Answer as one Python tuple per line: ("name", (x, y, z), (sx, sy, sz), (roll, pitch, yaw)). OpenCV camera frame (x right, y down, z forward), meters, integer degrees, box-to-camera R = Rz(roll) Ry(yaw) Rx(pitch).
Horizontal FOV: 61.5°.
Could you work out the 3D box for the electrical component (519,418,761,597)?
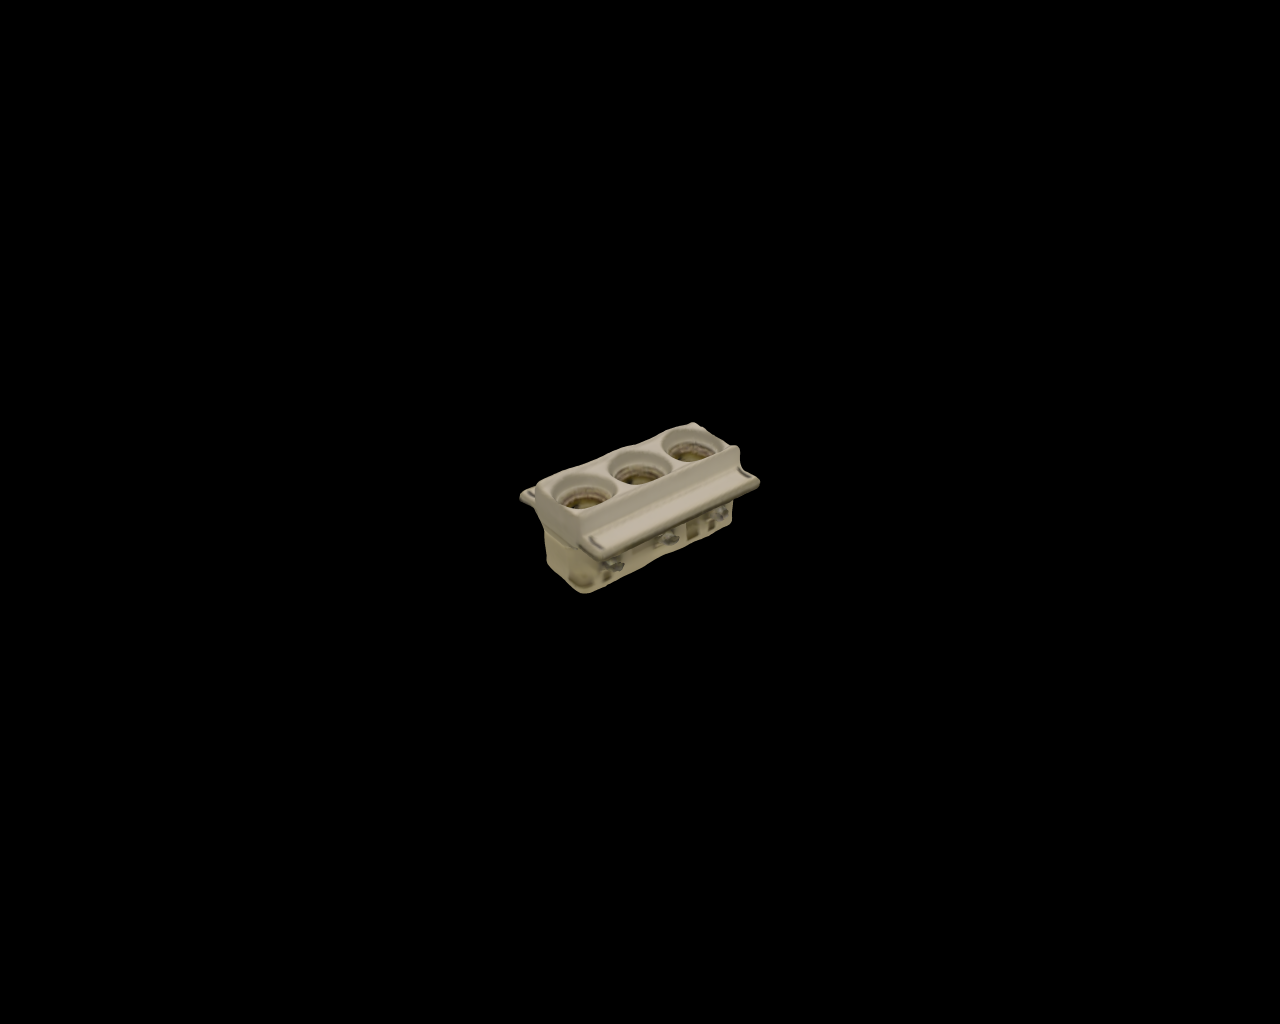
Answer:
("electrical component", (0.001, -0.003, 0.650), (0.121, 0.063, 0.079), (-24, 41, -31))
